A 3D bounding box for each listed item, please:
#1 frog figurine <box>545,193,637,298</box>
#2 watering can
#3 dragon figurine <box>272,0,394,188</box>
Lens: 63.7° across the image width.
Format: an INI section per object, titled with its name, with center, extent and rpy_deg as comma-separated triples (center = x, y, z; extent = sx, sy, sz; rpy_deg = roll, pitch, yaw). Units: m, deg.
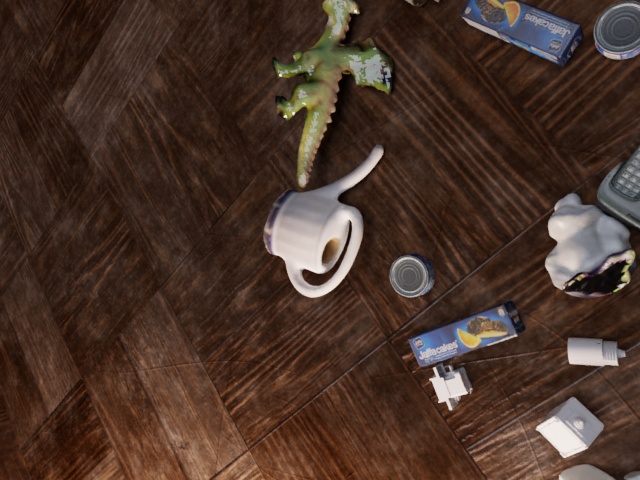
[frog figurine]
center = 0.430, 0.009, 0.845
extent = 0.135, 0.122, 0.163
rpy_deg = -51, 29, 32
[watering can]
center = 0.003, -0.056, 1.109
extent = 0.226, 0.103, 0.348
rpy_deg = 18, 87, 32
[dragon figurine]
center = 0.036, -0.329, 1.085
extent = 0.242, 0.122, 0.412
rpy_deg = -10, 84, 24
